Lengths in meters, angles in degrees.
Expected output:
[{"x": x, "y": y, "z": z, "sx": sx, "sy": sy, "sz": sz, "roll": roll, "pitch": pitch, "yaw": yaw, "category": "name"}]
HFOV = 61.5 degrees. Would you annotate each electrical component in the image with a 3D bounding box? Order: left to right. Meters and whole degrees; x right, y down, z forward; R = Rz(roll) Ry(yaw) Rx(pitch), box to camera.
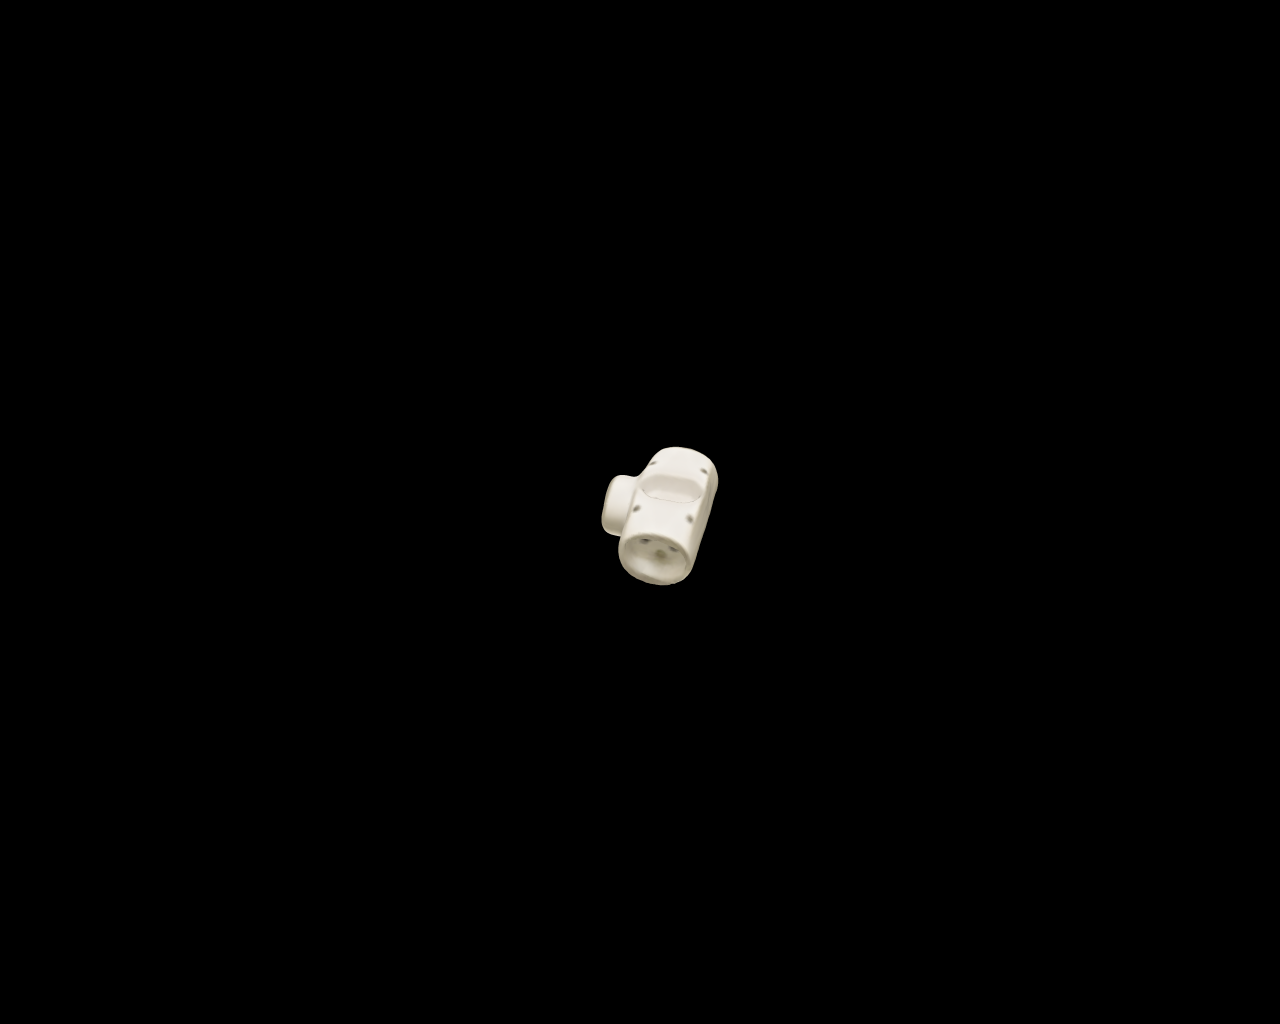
[{"x": 0.001, "y": -0.003, "z": 0.650, "sx": 0.079, "sy": 0.043, "sz": 0.077, "roll": 11, "pitch": 47, "yaw": 11, "category": "electrical component"}]
